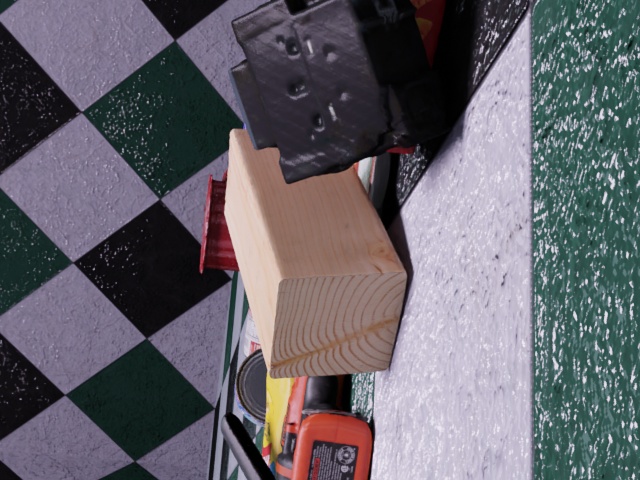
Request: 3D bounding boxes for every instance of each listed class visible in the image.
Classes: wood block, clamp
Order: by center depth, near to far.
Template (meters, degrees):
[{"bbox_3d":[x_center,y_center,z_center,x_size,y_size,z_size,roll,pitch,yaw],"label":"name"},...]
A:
[{"bbox_3d":[-0.011,0.002,0.810,0.206,0.090,0.090,-112,24,-53],"label":"wood block"},{"bbox_3d":[-0.029,0.235,0.993,0.039,0.120,0.171,3,-109,-55],"label":"clamp"}]

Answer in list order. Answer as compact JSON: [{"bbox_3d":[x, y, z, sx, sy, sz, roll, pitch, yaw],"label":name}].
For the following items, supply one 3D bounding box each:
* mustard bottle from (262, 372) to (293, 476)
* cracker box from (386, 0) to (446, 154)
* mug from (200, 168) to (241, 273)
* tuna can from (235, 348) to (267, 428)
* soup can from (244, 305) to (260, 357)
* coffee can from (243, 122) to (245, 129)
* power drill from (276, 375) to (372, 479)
[{"bbox_3d":[-0.033,0.223,1.069,0.096,0.058,0.191,180,96,-78],"label":"mustard bottle"},{"bbox_3d":[0.047,-0.191,0.746,0.164,0.072,0.214,-98,17,-60],"label":"cracker box"},{"bbox_3d":[-0.067,-0.021,1.003,0.093,0.081,0.117,106,167,-55],"label":"mug"},{"bbox_3d":[-0.049,0.159,1.147,0.034,0.086,0.086,109,165,-69],"label":"tuna can"},{"bbox_3d":[-0.058,0.100,1.342,0.068,0.068,0.102,-104,21,-71],"label":"soup can"},{"bbox_3d":[-0.048,-0.100,1.294,0.140,0.102,0.103,105,169,-51],"label":"coffee can"},{"bbox_3d":[-0.005,0.192,0.875,0.188,0.057,0.184,-156,73,-83],"label":"power drill"}]
